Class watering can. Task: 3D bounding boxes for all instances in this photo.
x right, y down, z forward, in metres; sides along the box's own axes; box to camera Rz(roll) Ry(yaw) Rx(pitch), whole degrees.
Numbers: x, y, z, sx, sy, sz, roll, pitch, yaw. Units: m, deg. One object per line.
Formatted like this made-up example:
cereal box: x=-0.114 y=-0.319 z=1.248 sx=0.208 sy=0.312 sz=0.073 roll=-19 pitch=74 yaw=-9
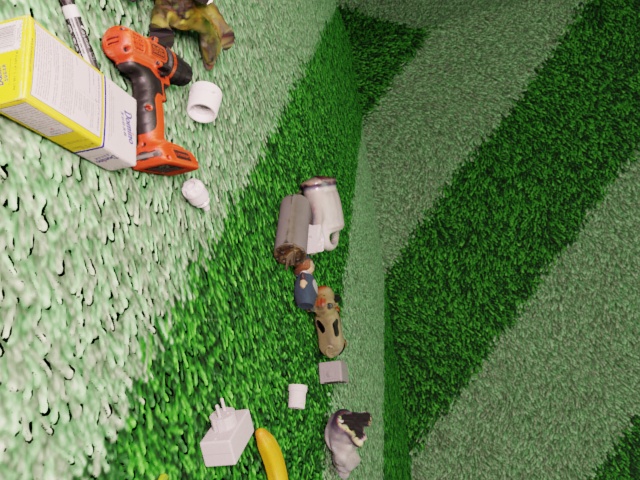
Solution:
watering can: x=0.004 y=-0.074 z=1.469 sx=0.349 sy=0.104 sz=0.224 roll=-27 pitch=106 yaw=-76

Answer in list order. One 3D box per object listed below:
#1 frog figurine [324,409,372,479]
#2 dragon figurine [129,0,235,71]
frog figurine: x=0.057 y=0.523 z=1.326 sx=0.140 sy=0.122 sz=0.157 roll=-92 pitch=-156 yaw=-63
dragon figurine: x=-0.242 y=-0.431 z=0.805 sx=0.401 sy=0.122 sz=0.248 roll=68 pitch=1 yaw=-48
